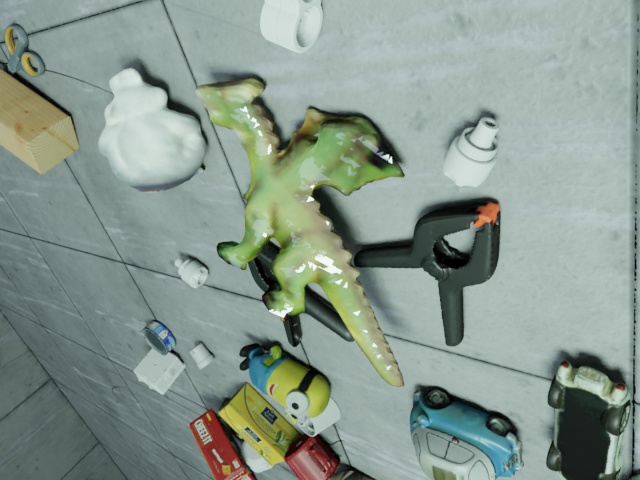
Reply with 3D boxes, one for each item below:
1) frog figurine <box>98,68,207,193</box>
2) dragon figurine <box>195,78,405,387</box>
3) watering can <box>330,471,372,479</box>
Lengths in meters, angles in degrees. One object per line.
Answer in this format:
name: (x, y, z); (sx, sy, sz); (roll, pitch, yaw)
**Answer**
frog figurine: (-0.230, -0.150, 0.697); (0.137, 0.125, 0.156); (-5, 116, 6)
dragon figurine: (0.002, -0.030, 0.594); (0.412, 0.124, 0.237); (43, 133, 9)
watering can: (0.039, 0.564, 1.070); (0.349, 0.106, 0.219); (14, 133, 23)
